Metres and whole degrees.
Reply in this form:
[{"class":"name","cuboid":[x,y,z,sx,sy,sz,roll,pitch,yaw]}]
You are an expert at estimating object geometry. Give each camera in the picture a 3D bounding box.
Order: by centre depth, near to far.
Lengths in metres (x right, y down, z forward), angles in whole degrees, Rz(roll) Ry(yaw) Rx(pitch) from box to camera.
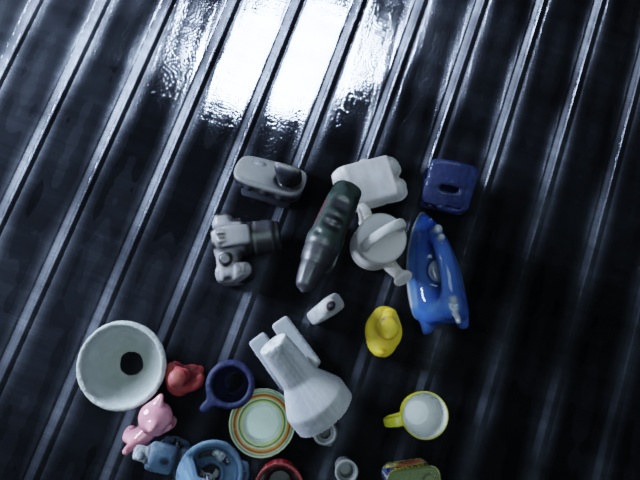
[{"class":"camera","cuboid":[-0.145,0.013,1.149,0.137,0.100,0.143,-7,81,-5]}]

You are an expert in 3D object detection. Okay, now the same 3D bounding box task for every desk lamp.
[{"class":"desk lamp","cuboid":[-0.045,0.247,1.059,0.118,0.213,0.203,-37,84,-9]}]

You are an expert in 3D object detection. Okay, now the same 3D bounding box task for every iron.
[{"class":"iron","cuboid":[0.239,0.055,1.149,0.118,0.141,0.258,-8,81,-5]}]

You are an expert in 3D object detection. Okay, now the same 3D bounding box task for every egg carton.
[{"class":"egg carton","cuboid":[0.104,-0.118,1.205,0.150,0.069,0.107,-16,82,-7]}]

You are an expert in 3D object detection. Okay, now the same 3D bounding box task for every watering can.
[{"class":"watering can","cuboid":[0.124,0.005,1.122,0.173,0.194,0.101,41,80,4]}]

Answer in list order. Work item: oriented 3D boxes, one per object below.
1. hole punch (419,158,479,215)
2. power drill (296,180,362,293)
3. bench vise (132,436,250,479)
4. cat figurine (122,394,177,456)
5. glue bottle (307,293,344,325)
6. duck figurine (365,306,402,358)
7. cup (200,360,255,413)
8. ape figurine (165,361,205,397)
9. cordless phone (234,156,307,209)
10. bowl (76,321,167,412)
[{"class":"hole punch","cuboid":[0.271,-0.110,1.205,0.108,0.091,0.101,11,80,-2]},{"class":"power drill","cuboid":[0.010,0.004,1.107,0.075,0.208,0.230,23,79,0]},{"class":"bench vise","cuboid":[-0.233,0.421,1.012,0.207,0.219,0.121,-1,80,-4]},{"class":"cat figurine","cuboid":[-0.320,0.349,1.070,0.067,0.117,0.128,42,80,4]},{"class":"glue bottle","cuboid":[0.015,0.131,1.103,0.078,0.173,0.037,-35,84,-9]},{"class":"duck figurine","cuboid":[0.132,0.183,1.147,0.077,0.086,0.104,11,80,-2]},{"class":"cup","cuboid":[-0.178,0.286,1.103,0.118,0.095,0.091,-43,85,-10]},{"class":"ape figurine","cuboid":[-0.267,0.265,1.101,0.078,0.092,0.076,44,80,4]},{"class":"cordless phone","cuboid":[-0.099,-0.135,1.135,0.147,0.185,0.094,13,80,-2]},{"class":"bowl","cuboid":[-0.374,0.242,1.106,0.167,0.074,0.167,1,80,-4]}]
